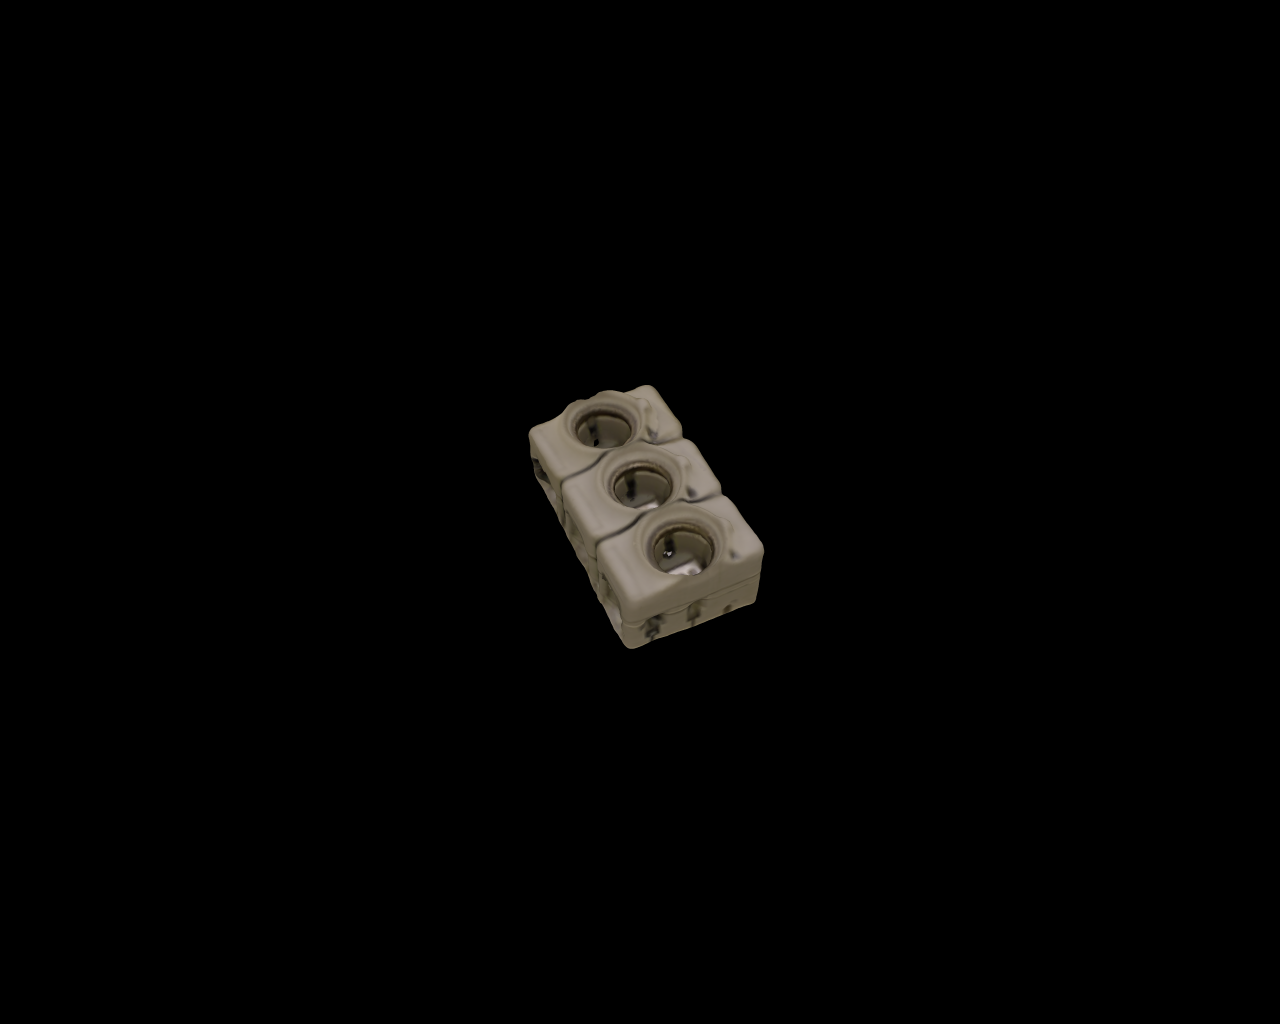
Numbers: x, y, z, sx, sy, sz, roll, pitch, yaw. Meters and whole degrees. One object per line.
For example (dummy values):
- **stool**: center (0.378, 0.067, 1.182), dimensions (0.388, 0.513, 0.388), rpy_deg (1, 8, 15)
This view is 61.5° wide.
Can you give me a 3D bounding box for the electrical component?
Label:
- **electrical component**: center (0.001, -0.003, 0.650), dimensions (0.090, 0.150, 0.061), rpy_deg (-21, -36, -16)
